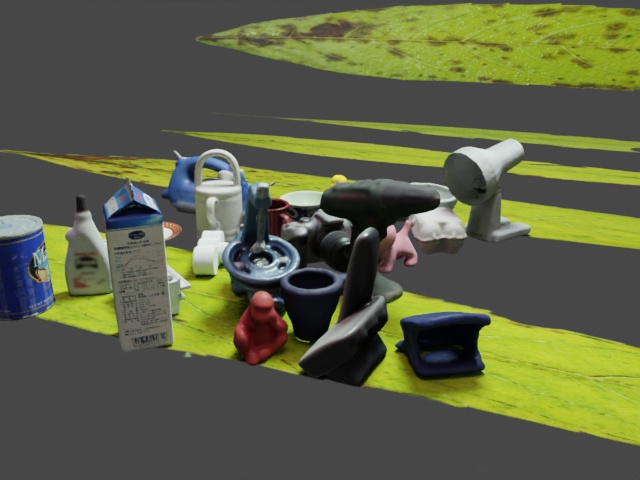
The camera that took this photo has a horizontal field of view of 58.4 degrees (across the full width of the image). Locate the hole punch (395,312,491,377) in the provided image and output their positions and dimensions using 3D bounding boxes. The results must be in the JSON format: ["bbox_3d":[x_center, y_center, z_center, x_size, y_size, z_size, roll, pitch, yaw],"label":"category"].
[{"bbox_3d":[0.167,0.125,0.788,0.109,0.091,0.101,-3,21,-10],"label":"hole punch"}]

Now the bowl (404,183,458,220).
[{"bbox_3d":[0.244,-0.081,1.365,0.167,0.075,0.167,1,21,0],"label":"bowl"}]

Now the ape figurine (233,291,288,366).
[{"bbox_3d":[-0.083,0.116,0.798,0.078,0.092,0.076,-2,21,-8],"label":"ape figurine"}]

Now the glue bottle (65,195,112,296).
[{"bbox_3d":[-0.390,0.008,0.956,0.078,0.173,0.037,-5,21,-14],"label":"glue bottle"}]

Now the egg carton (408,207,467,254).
[{"bbox_3d":[0.245,-0.023,1.218,0.107,0.069,0.150,0,21,-4],"label":"egg carton"}]

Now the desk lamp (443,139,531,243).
[{"bbox_3d":[0.366,-0.107,1.242,0.204,0.214,0.117,-13,25,-33],"label":"desk lamp"}]

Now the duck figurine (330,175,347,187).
[{"bbox_3d":[0.045,-0.123,1.451,0.078,0.086,0.104,-7,22,-21],"label":"duck figurine"}]

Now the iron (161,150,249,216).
[{"bbox_3d":[-0.256,-0.138,1.398,0.257,0.141,0.119,8,22,19],"label":"iron"}]

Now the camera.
[{"bbox_3d":[0.010,0.004,1.089,0.143,0.101,0.136,-8,22,-22],"label":"camera"}]

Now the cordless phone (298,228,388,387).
[{"bbox_3d":[0.036,0.083,0.760,0.094,0.185,0.148,10,22,22],"label":"cordless phone"}]

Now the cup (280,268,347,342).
[{"bbox_3d":[-0.001,0.097,0.848,0.118,0.095,0.091,-8,22,-23],"label":"cup"}]

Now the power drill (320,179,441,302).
[{"bbox_3d":[0.097,-0.006,0.967,0.228,0.208,0.076,18,27,38],"label":"power drill"}]

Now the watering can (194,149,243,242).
[{"bbox_3d":[-0.217,-0.099,1.219,0.101,0.194,0.172,-7,22,-19],"label":"watering can"}]

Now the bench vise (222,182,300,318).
[{"bbox_3d":[-0.114,0.002,0.919,0.122,0.220,0.206,-14,25,-34],"label":"bench vise"}]

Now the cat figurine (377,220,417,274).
[{"bbox_3d":[0.128,-0.003,1.088,0.128,0.118,0.067,-14,25,-35],"label":"cat figurine"}]
